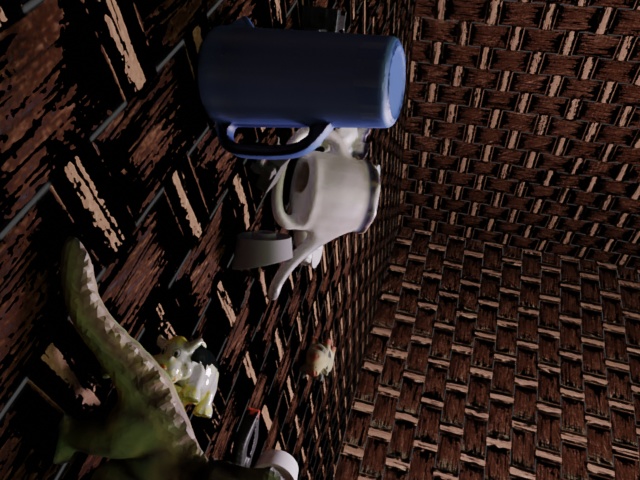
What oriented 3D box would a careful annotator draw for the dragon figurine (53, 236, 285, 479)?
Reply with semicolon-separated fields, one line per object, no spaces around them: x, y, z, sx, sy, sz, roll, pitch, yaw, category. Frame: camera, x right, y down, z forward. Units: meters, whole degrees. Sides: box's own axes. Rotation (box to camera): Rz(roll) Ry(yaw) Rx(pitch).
-0.135;0.199;0.508;0.125;0.243;0.401;-53;153;-52;dragon figurine

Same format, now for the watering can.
0.003;-0.051;1.019;0.104;0.224;0.346;20;-76;62;watering can

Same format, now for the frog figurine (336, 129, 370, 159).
0.041;-0.275;1.240;0.157;0.123;0.139;35;70;-36;frog figurine
